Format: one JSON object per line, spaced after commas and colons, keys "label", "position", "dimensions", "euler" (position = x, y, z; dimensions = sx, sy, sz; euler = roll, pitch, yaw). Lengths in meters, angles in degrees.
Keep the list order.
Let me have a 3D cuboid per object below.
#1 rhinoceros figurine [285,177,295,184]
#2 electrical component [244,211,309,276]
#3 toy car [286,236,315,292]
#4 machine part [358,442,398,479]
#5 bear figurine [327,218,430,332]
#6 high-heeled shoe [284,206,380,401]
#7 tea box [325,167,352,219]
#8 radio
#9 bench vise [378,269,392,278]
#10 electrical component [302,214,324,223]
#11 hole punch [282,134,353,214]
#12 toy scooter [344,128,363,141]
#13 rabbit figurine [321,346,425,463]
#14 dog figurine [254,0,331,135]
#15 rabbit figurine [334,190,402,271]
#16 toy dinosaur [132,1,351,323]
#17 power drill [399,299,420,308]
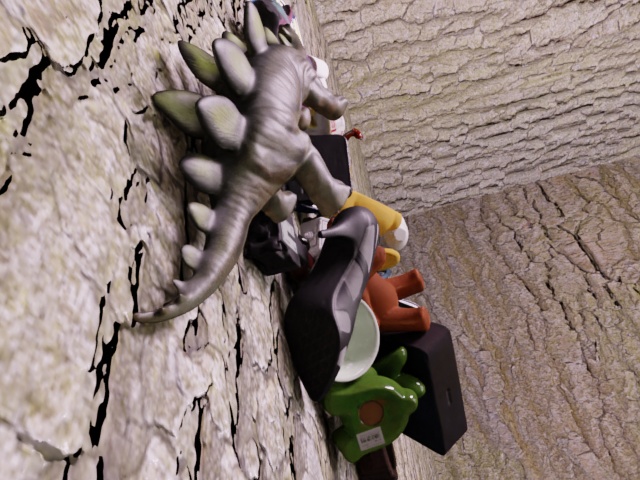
{"label": "rhinoceros figurine", "position": [-0.077, -0.159, 0.730], "dimensions": [0.190, 0.073, 0.112], "euler": [67, 24, -47]}
{"label": "electrical component", "position": [-0.054, 0.002, 0.664], "dimensions": [0.119, 0.048, 0.075], "euler": [50, 28, -68]}
{"label": "toy car", "position": [-0.004, 0.073, 0.824], "dimensions": [0.202, 0.053, 0.089], "euler": [53, 13, -56]}
{"label": "machine part", "position": [0.091, 0.341, 0.950], "dimensions": [0.179, 0.056, 0.179], "euler": [-16, 91, -81]}
{"label": "bear figurine", "position": [0.085, 0.054, 0.827], "dimensions": [0.120, 0.132, 0.195], "euler": [-88, 160, -49]}
{"label": "high-heeled shoe", "position": [0.029, 0.078, 0.718], "dimensions": [0.145, 0.086, 0.248], "euler": [-5, 103, -58]}
{"label": "tea box", "position": [0.004, -0.116, 0.994], "dimensions": [0.098, 0.068, 0.170], "euler": [38, 21, -10]}
{"label": "radio", "position": [0.164, 0.240, 0.911], "dimensions": [0.073, 0.131, 0.229], "euler": [-32, 120, -35]}
{"label": "bench vise", "position": [0.089, 0.064, 1.167], "dimensions": [0.224, 0.129, 0.240], "euler": [-65, 144, -79]}
{"label": "electrical component", "position": [-0.002, -0.001, 0.964], "dimensions": [0.078, 0.045, 0.102], "euler": [-92, 163, -55]}
{"label": "hole punch", "position": [-0.014, -0.100, 0.851], "dimensions": [0.092, 0.116, 0.142], "euler": [118, -30, -76]}
{"label": "toy scooter", "position": [0.015, -0.243, 1.147], "dimensions": [0.075, 0.135, 0.183], "euler": [-49, 122, -77]}
{"label": "rabbit figurine", "position": [0.072, 0.223, 0.818], "dimensions": [0.121, 0.159, 0.170], "euler": [64, -3, -9]}
{"label": "dog figurine", "position": [-0.061, -0.277, 0.876], "dimensions": [0.191, 0.108, 0.219], "euler": [53, 22, -63]}
{"label": "rabbit figurine", "position": [0.076, 0.004, 1.053], "dimensions": [0.173, 0.162, 0.122], "euler": [-61, -175, -3]}
{"label": "toy dinosaur", "position": [-0.065, -0.100, 0.530], "dimensions": [0.198, 0.105, 0.471], "euler": [42, 37, -38]}
{"label": "power drill", "position": [0.141, 0.214, 1.120], "dimensions": [0.207, 0.086, 0.232], "euler": [-60, -173, 40]}
